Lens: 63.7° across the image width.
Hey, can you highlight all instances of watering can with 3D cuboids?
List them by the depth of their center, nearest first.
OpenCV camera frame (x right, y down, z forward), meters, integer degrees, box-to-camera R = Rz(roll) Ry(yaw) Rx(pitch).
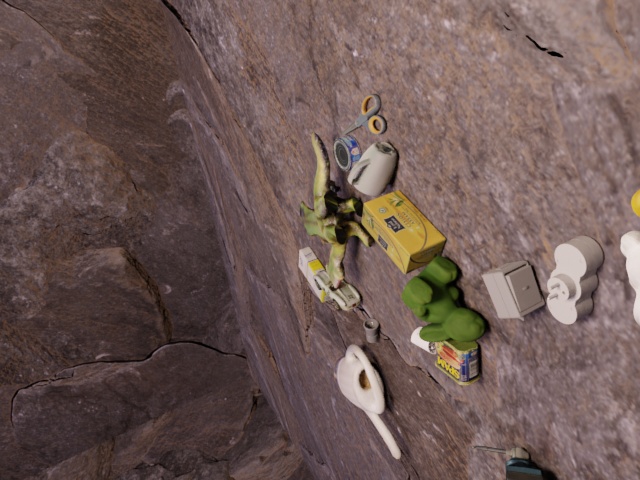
[{"bbox_3d":[0.142,0.483,1.584,0.223,0.104,0.347,-15,93,69],"label":"watering can"}]

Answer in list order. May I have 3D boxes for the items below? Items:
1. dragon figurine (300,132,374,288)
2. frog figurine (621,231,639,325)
[{"bbox_3d":[0.004,-0.069,1.370,0.241,0.123,0.409,-12,98,57],"label":"dragon figurine"},{"bbox_3d":[0.406,0.060,0.590,0.161,0.123,0.135,51,173,16],"label":"frog figurine"}]
